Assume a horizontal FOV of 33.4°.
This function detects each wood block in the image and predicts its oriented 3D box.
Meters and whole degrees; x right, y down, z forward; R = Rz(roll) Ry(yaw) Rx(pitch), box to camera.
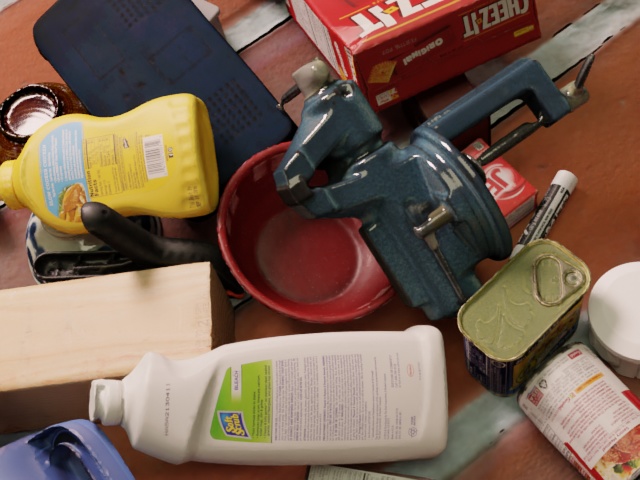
[{"bbox_3d":[-0.176,0.087,0.844,0.206,0.091,0.090,-8,61,6],"label":"wood block"}]

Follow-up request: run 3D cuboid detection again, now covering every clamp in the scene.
[{"bbox_3d":[-0.133,0.013,0.850,0.171,0.120,0.039,8,68,-22],"label":"clamp"}]

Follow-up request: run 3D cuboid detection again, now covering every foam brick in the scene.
[{"bbox_3d":[0.108,-0.112,0.923,0.051,0.053,0.078,-25,60,-4],"label":"foam brick"}]

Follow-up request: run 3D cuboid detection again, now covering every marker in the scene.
[{"bbox_3d":[0.176,-0.006,0.873,0.020,0.020,0.121,25,69,21],"label":"marker"}]

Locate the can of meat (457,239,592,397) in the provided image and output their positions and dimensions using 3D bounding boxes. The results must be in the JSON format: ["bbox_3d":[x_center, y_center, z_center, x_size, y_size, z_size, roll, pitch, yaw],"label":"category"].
[{"bbox_3d":[0.153,0.061,0.803,0.102,0.084,0.057,-42,63,-14],"label":"can of meat"}]

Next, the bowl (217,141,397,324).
[{"bbox_3d":[-0.006,0.001,0.866,0.162,0.055,0.162,4,64,-9],"label":"bowl"}]

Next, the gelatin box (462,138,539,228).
[{"bbox_3d":[0.126,-0.033,0.890,0.089,0.030,0.073,-37,62,-10],"label":"gelatin box"}]

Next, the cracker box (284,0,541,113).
[{"bbox_3d":[0.069,-0.218,0.943,0.164,0.072,0.214,-25,41,-5],"label":"cracker box"}]

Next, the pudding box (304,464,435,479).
[{"bbox_3d":[0.038,0.213,0.768,0.113,0.039,0.090,8,62,12],"label":"pudding box"}]

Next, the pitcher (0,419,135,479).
[{"bbox_3d":[-0.154,0.251,0.724,0.145,0.149,0.243,-35,65,-16],"label":"pitcher"}]

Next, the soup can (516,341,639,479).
[{"bbox_3d":[0.199,0.131,0.766,0.068,0.068,0.102,-36,61,-10],"label":"soup can"}]

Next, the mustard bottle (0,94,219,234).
[{"bbox_3d":[-0.180,-0.055,0.857,0.192,0.058,0.096,-8,88,11],"label":"mustard bottle"}]

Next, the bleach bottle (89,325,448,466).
[{"bbox_3d":[-0.035,0.108,0.759,0.250,0.068,0.102,4,74,-18],"label":"bleach bottle"}]
